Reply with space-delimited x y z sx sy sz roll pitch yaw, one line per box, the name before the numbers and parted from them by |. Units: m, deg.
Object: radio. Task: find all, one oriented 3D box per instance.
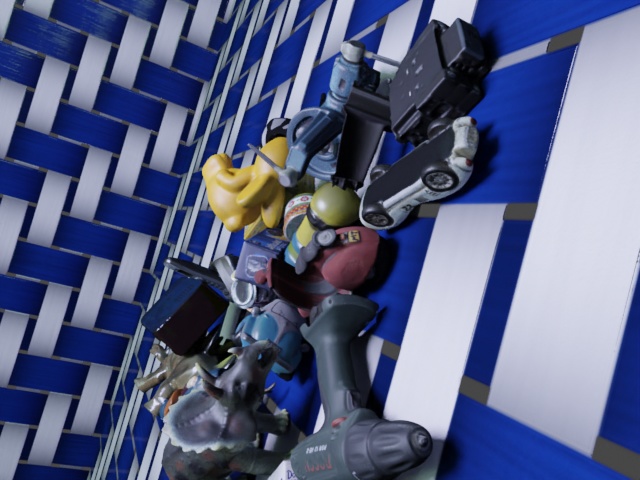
radio | -0.272 0.143 1.053 0.131 0.073 0.230 -50 17 -18

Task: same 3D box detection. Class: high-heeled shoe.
high-heeled shoe | -0.049 -0.172 1.007 0.249 0.086 0.145 -34 43 48

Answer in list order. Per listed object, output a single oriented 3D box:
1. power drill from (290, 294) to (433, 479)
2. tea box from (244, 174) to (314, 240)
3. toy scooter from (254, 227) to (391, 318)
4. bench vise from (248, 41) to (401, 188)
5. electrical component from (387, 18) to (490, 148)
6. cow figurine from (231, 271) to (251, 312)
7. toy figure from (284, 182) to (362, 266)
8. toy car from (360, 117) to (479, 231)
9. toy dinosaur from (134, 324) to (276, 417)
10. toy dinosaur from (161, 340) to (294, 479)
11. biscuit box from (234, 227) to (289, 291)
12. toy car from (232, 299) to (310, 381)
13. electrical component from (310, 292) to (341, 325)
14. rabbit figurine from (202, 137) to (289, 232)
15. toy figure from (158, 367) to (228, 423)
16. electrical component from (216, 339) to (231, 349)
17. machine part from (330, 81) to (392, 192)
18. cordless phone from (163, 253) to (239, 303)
power drill | 0.038 0.167 0.595 0.232 0.086 0.207 -52 38 45
tea box | -0.080 -0.071 1.023 0.169 0.068 0.098 -46 35 45
toy scooter | -0.004 0.040 0.694 0.184 0.135 0.075 -51 30 40
bench vise | 0.011 -0.161 0.773 0.241 0.129 0.223 -53 -4 -44
electrical component | 0.138 -0.189 0.637 0.134 0.058 0.115 -48 35 45
cow figurine | -0.106 0.073 0.989 0.098 0.068 0.167 -56 26 9
toy figure | 0.001 0.000 0.771 0.180 0.082 0.089 -58 -3 25
toy car | 0.110 -0.070 0.619 0.202 0.056 0.073 -33 38 55
toy dinosaur | -0.227 0.249 0.997 0.472 0.105 0.198 12 64 55
toy dinosaur | -0.161 0.307 0.787 0.404 0.192 0.131 -52 28 37
biscuit box | -0.081 0.024 0.871 0.203 0.059 0.062 -57 -15 -81
toy car | -0.068 0.144 0.827 0.103 0.109 0.161 -52 3 -13
electrical component | 0.019 0.099 0.690 0.094 0.063 0.021 -50 32 45
rabbit figurine | -0.107 -0.100 0.893 0.173 0.121 0.162 -35 38 25
toy figure | -0.200 0.251 0.842 0.154 0.064 0.058 -35 -5 21
electrical component | -0.202 0.248 1.105 0.078 0.045 0.102 -60 26 30
machine part | 0.053 -0.129 0.692 0.139 0.084 0.039 -70 17 -7
cordless phone | -0.227 0.063 1.118 0.147 0.184 0.088 -21 50 62
